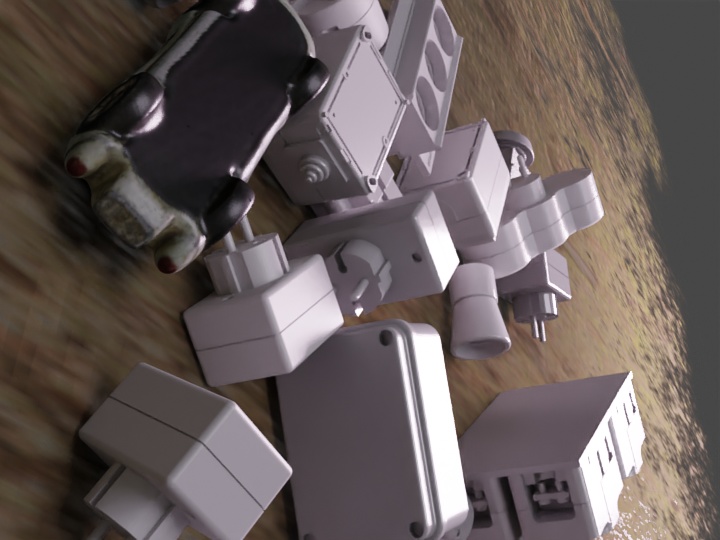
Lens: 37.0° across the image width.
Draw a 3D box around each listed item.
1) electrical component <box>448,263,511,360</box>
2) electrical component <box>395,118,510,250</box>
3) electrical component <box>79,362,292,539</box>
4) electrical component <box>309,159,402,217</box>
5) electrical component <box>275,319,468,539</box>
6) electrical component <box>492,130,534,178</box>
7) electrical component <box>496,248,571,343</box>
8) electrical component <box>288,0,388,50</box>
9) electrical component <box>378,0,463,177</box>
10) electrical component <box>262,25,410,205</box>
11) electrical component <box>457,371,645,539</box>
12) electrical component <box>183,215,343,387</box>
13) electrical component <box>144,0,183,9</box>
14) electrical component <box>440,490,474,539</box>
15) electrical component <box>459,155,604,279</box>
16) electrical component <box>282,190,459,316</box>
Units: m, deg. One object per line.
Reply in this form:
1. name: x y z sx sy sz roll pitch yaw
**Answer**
1. electrical component: 0.085 0.028 0.791 0.044 0.044 0.065 37 42 -53
2. electrical component: 0.069 -0.060 0.772 0.061 0.062 0.096 62 30 -29
3. electrical component: -0.079 0.085 0.413 0.076 0.066 0.047 -51 130 -22
4. electrical component: 0.004 -0.035 0.650 0.055 0.048 0.066 58 32 -21
5. electrical component: 0.005 0.086 0.559 0.057 0.078 0.113 8 72 -66
6. electrical component: 0.121 -0.084 0.910 0.066 0.048 0.055 47 46 -46
7. electrical component: 0.147 0.023 0.911 0.066 0.047 0.076 26 56 -59
8. electrical component: -0.014 -0.156 0.658 0.047 0.055 0.055 57 32 -42
9. electrical component: 0.024 -0.127 0.711 0.078 0.063 0.121 57 32 -36
10. electrical component: -0.022 -0.082 0.607 0.061 0.061 0.096 56 40 -37
11. electrical component: 0.132 0.135 0.761 0.186 0.105 0.060 -28 104 -63
12. electrical component: -0.051 0.006 0.516 0.066 0.047 0.076 -40 114 -62
13. electrical component: -0.102 -0.154 0.500 0.061 0.035 0.035 51 36 -39
14. electrical component: 0.033 0.119 0.641 0.077 0.043 0.079 48 38 -46
15. electrical component: 0.130 -0.053 0.851 0.138 0.052 0.073 -29 108 -29
16. electrical component: 0.000 0.000 0.581 0.047 0.083 0.075 68 27 -19
